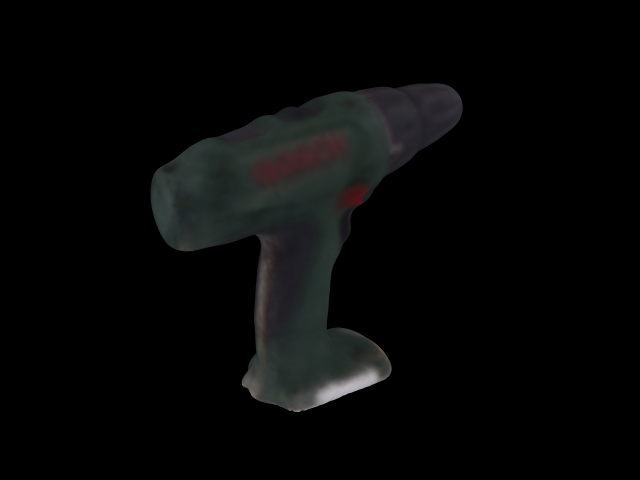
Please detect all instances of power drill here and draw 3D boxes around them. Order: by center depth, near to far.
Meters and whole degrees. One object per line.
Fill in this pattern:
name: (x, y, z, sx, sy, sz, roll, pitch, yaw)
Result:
power drill: (0.004, 0.001, 0.400, 0.230, 0.208, 0.075, -12, 23, -31)
